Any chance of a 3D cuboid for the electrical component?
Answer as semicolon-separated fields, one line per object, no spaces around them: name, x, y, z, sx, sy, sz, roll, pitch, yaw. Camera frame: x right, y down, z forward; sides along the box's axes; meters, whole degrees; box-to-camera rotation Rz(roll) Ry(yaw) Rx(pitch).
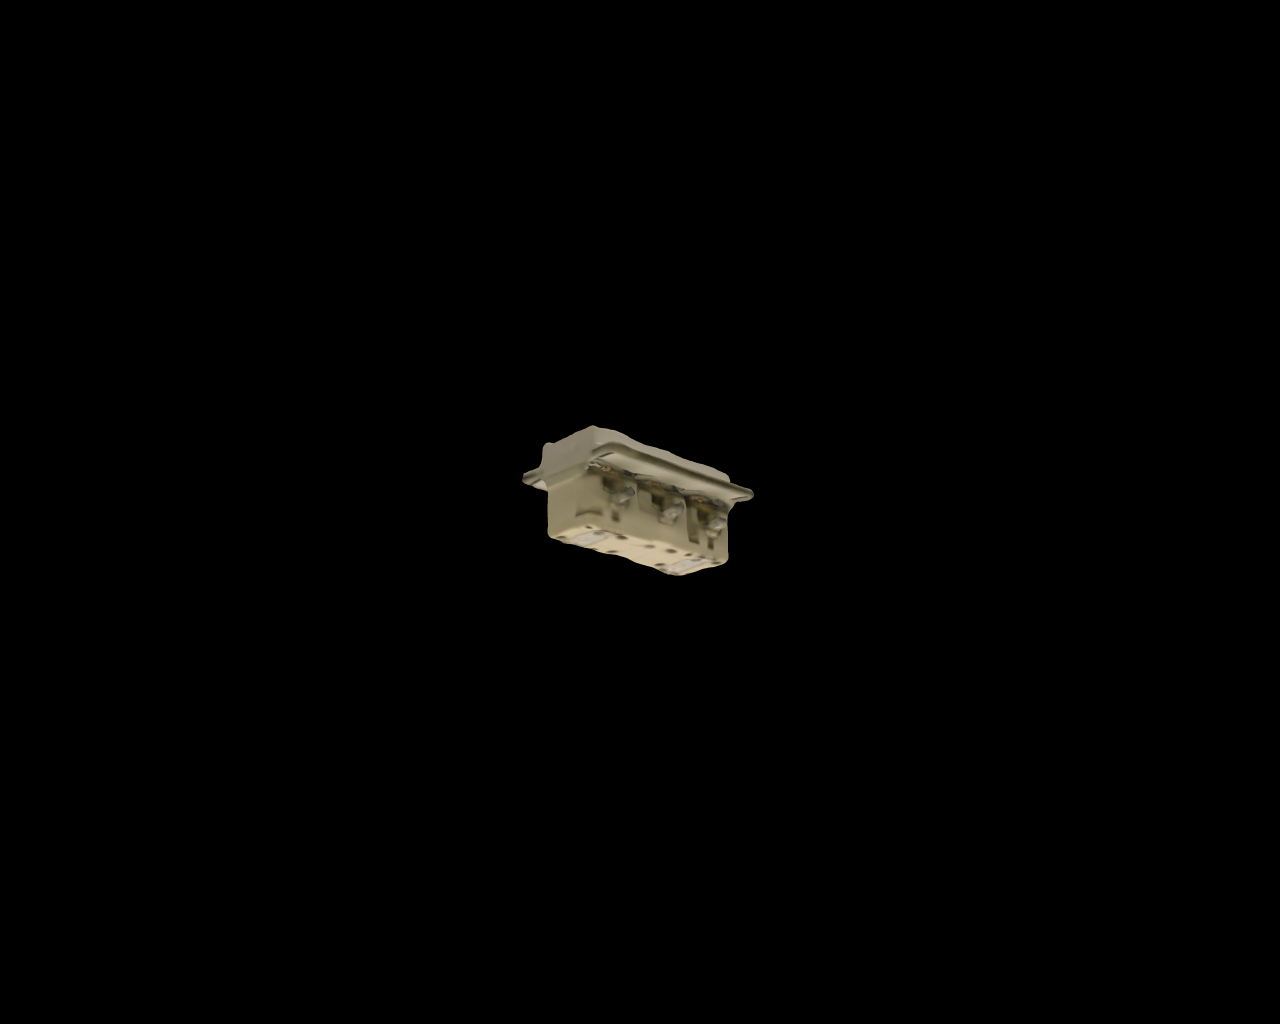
electrical component;0.001;-0.003;0.650;0.078;0.063;0.121;-17;-26;41
